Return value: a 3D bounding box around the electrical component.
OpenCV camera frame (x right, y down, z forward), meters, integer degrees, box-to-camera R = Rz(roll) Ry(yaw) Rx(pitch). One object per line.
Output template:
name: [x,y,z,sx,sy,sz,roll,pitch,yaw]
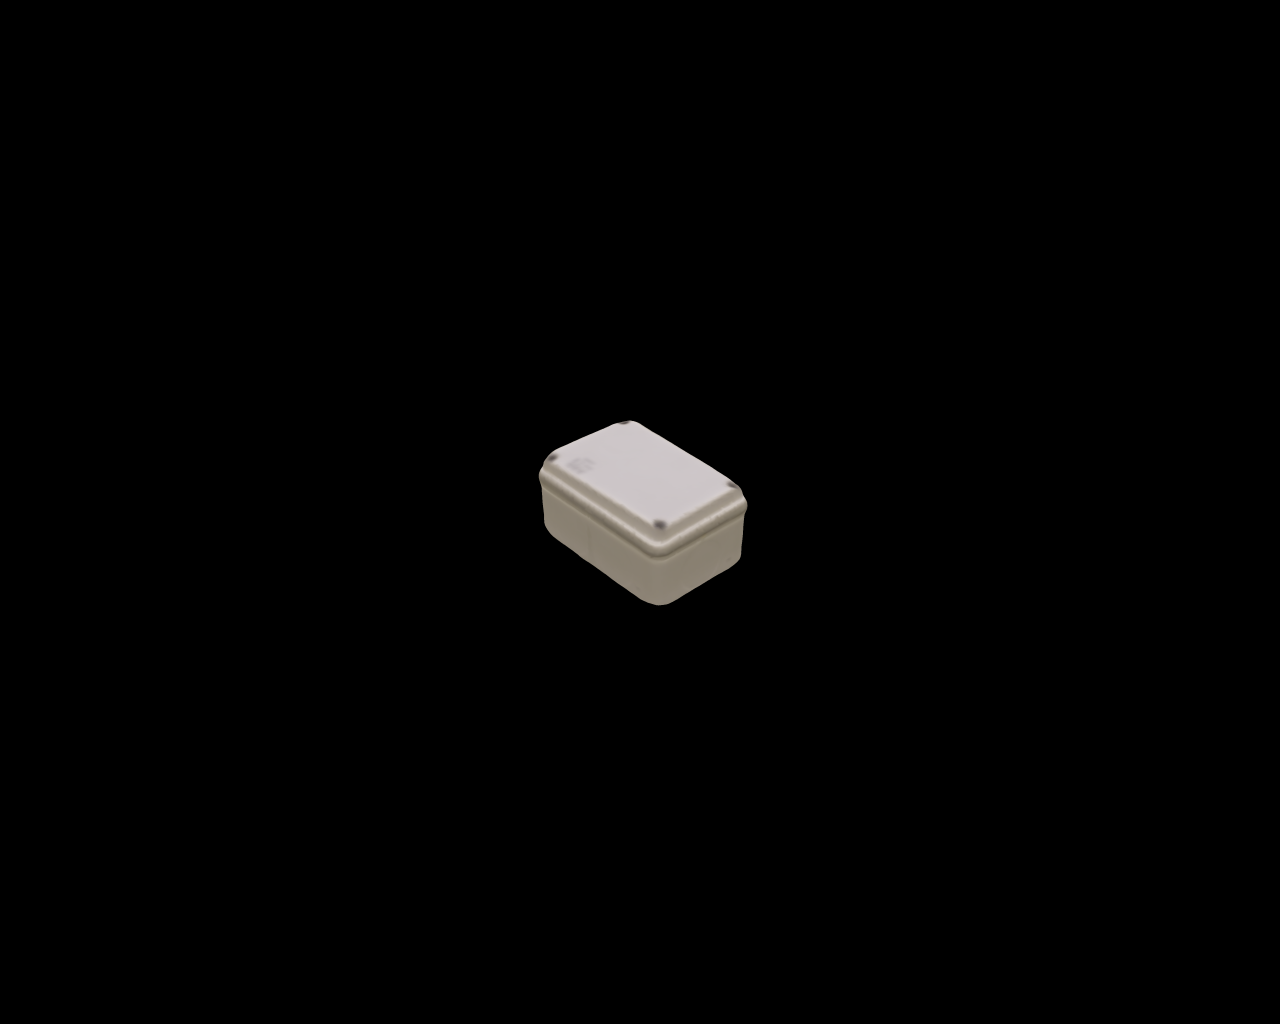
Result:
electrical component: [0.001,-0.003,0.650,0.078,0.057,0.113,-27,44,-33]
